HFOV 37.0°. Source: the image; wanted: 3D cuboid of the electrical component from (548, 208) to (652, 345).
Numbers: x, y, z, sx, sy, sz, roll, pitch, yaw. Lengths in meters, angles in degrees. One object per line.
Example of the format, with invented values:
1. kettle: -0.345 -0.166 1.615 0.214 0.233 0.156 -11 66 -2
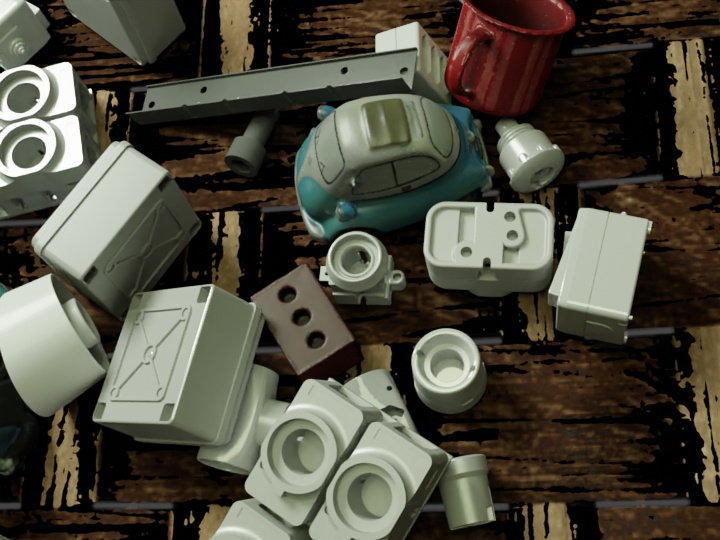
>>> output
1. electrical component: 0.178 -0.002 0.802 0.061 0.061 0.096 12 70 14

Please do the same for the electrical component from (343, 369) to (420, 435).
1. electrical component: 0.002 0.124 0.790 0.079 0.043 0.077 -26 66 -1

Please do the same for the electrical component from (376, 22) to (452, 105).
1. electrical component: 0.028 -0.160 0.892 0.077 0.066 0.047 -12 65 26

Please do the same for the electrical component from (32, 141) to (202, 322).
1. electrical component: -0.188 -0.029 0.848 0.056 0.108 0.108 32 76 17

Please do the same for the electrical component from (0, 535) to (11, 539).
1. electrical component: -0.322 0.202 0.776 0.109 0.108 0.056 10 67 13

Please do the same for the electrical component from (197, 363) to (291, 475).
1. electrical component: -0.074 0.114 0.806 0.079 0.043 0.077 10 70 13

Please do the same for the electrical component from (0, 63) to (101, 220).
1. electrical component: -0.325 -0.102 0.927 0.186 0.060 0.105 -14 66 3

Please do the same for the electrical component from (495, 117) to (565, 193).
1. electrical component: 0.130 -0.096 0.859 0.048 0.048 0.062 -27 59 -2

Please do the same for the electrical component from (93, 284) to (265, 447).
1. electrical component: -0.135 0.072 0.801 0.109 0.056 0.108 -7 61 45

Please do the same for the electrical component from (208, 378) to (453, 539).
1. electrical component: -0.034 0.180 0.736 0.105 0.060 0.186 31 93 19

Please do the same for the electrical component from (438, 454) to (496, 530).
1. electrical component: 0.075 0.158 0.766 0.040 0.040 0.046 -13 72 4

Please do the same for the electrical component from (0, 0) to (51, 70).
1. electrical component: -0.329 -0.229 0.979 0.096 0.061 0.061 38 78 21

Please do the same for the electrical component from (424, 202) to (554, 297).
1. electrical component: 0.100 -0.015 0.822 0.095 0.059 0.053 2 68 10

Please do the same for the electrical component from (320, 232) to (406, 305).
1. electrical component: 0.000 0.000 0.834 0.066 0.055 0.048 1 68 10

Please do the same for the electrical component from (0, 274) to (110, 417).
1. electrical component: -0.237 0.055 0.828 0.064 0.099 0.099 -30 66 -6

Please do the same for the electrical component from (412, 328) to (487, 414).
1. electrical component: 0.065 0.074 0.798 0.055 0.047 0.055 -3 67 8

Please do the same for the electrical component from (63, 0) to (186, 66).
1. electrical component: -0.219 -0.250 0.945 0.109 0.108 0.056 37 75 21

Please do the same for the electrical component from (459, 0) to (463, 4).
1. electrical component: 0.104 -0.238 0.923 0.040 0.040 0.078 -41 67 -8
